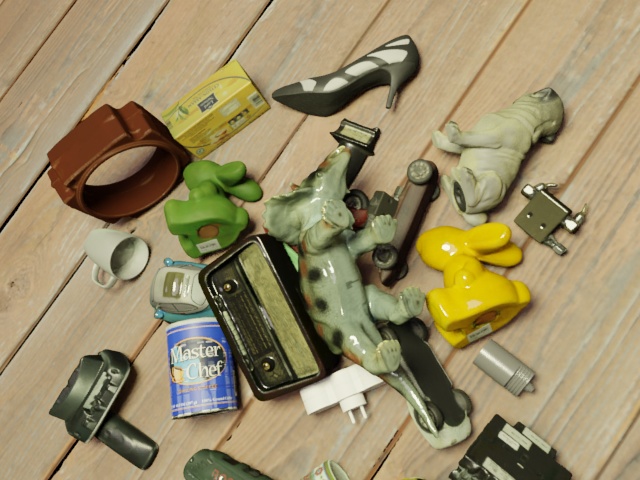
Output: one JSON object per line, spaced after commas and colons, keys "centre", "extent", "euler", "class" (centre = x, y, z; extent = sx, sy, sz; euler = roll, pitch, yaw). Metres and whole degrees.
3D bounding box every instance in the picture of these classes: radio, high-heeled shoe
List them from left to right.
{"centre": [-0.080, 0.115, 0.809], "extent": [0.131, 0.073, 0.229], "euler": [-29, 83, 21], "class": "radio"}
{"centre": [0.042, -0.293, 0.928], "extent": [0.249, 0.086, 0.145], "euler": [8, 74, 16], "class": "high-heeled shoe"}

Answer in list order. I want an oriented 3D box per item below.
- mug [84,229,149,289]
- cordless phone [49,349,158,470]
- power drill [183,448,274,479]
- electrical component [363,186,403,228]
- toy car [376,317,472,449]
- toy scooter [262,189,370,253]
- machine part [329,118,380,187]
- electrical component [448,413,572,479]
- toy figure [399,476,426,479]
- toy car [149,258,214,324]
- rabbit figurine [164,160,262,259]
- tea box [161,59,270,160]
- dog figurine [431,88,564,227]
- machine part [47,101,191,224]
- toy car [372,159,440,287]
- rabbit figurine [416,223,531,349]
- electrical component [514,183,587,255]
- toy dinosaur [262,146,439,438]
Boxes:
{"centre": [-0.381, 0.030, 0.978], "extent": [0.107, 0.080, 0.109], "euler": [21, 89, 35], "class": "mug"}
{"centre": [-0.333, 0.281, 0.893], "extent": [0.184, 0.088, 0.146], "euler": [28, 84, 12], "class": "cordless phone"}
{"centre": [-0.131, 0.430, 0.770], "extent": [0.232, 0.086, 0.207], "euler": [29, 89, 25], "class": "power drill"}
{"centre": [0.101, -0.048, 0.841], "extent": [0.021, 0.063, 0.094], "euler": [15, 77, 48], "class": "electrical component"}
{"centre": [0.139, 0.188, 0.754], "extent": [0.202, 0.073, 0.056], "euler": [61, 142, 23], "class": "toy car"}
{"centre": [-0.002, -0.003, 0.860], "extent": [0.184, 0.075, 0.135], "euler": [-9, 75, 12], "class": "toy scooter"}
{"centre": [0.042, -0.136, 0.904], "extent": [0.084, 0.039, 0.139], "euler": [22, 80, 14], "class": "machine part"}
{"centre": [0.239, 0.286, 0.663], "extent": [0.115, 0.134, 0.058], "euler": [40, 125, 24], "class": "electrical component"}
{"centre": [0.175, 0.350, 0.685], "extent": [0.180, 0.089, 0.082], "euler": [5, 53, 23], "class": "toy figure"}
{"centre": [-0.223, 0.086, 0.891], "extent": [0.162, 0.102, 0.109], "euler": [3, 76, 21], "class": "toy car"}
{"centre": [-0.189, -0.081, 0.925], "extent": [0.159, 0.121, 0.170], "euler": [-21, 54, 8], "class": "rabbit figurine"}
{"centre": [-0.188, -0.234, 0.976], "extent": [0.170, 0.098, 0.068], "euler": [-33, 67, 5], "class": "tea box"}
{"centre": [0.282, -0.123, 0.795], "extent": [0.191, 0.121, 0.172], "euler": [-14, 104, -4], "class": "dog figurine"}
{"centre": [-0.346, -0.128, 0.940], "extent": [0.201, 0.201, 0.087], "euler": [-40, 68, 3], "class": "machine part"}
{"centre": [0.128, -0.028, 0.815], "extent": [0.053, 0.089, 0.202], "euler": [22, 84, 22], "class": "toy car"}
{"centre": [0.203, 0.040, 0.759], "extent": [0.162, 0.121, 0.173], "euler": [-37, 47, 12], "class": "rabbit figurine"}
{"centre": [0.331, -0.037, 0.776], "extent": [0.102, 0.045, 0.078], "euler": [41, 118, 27], "class": "electrical component"}
{"centre": [0.031, 0.068, 0.732], "extent": [0.192, 0.131, 0.404], "euler": [-21, 82, 58], "class": "toy dinosaur"}
